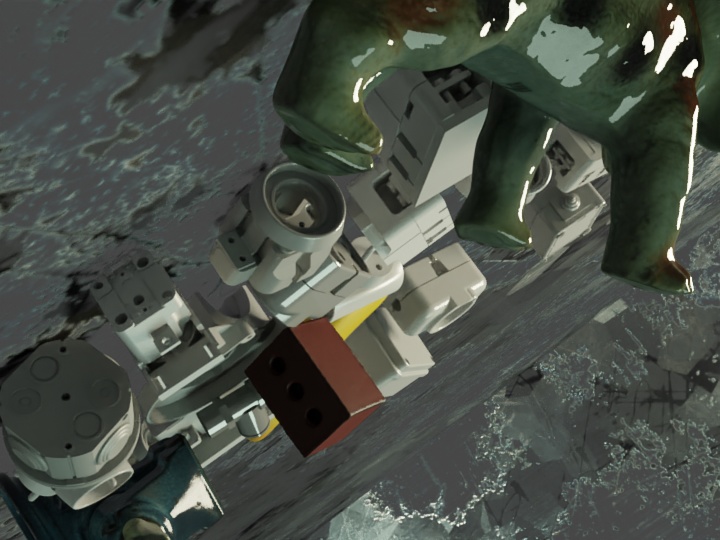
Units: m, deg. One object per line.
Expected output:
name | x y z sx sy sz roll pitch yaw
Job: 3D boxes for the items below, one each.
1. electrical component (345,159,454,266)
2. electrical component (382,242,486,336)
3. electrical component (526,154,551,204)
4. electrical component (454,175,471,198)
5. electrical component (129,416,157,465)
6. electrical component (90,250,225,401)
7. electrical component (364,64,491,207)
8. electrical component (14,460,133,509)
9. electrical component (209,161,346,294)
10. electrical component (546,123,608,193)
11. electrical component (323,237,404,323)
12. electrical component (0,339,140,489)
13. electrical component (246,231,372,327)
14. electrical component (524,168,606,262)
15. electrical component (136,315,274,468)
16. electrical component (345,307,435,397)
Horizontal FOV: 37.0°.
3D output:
electrical component | 0.026 -0.041 0.749 0.056 0.050 0.089 -36 166 2
electrical component | 0.073 0.022 1.048 0.095 0.059 0.053 -26 163 -36
electrical component | 0.136 -0.077 0.915 0.044 0.044 0.065 -35 171 -4
electrical component | 0.102 -0.084 0.809 0.040 0.040 0.078 -21 159 -47
electrical component | -0.178 0.156 0.898 0.057 0.058 0.078 -40 166 28
electrical component | -0.116 0.026 0.600 0.042 0.081 0.063 -34 144 -10
electrical component | 0.080 -0.113 0.616 0.150 0.061 0.089 -31 165 -19
electrical component | -0.196 0.119 0.694 0.079 0.077 0.044 -42 165 23
electrical component | -0.043 -0.026 0.622 0.078 0.058 0.057 -25 165 -37
electrical component | 0.204 -0.114 0.933 0.089 0.050 0.055 -25 163 -36
electrical component | 0.000 0.000 0.835 0.077 0.044 0.079 -24 162 -39
electrical component | -0.171 0.084 0.635 0.080 0.080 0.051 -30 160 -23
electrical component | -0.039 -0.001 0.718 0.059 0.053 0.095 -38 166 9
electrical component | 0.195 -0.061 1.061 0.062 0.061 0.096 -33 166 -10
electrical component | -0.107 0.092 0.837 0.121 0.078 0.063 -35 144 -2
electrical component | 0.023 0.083 1.090 0.057 0.078 0.113 -36 166 13
